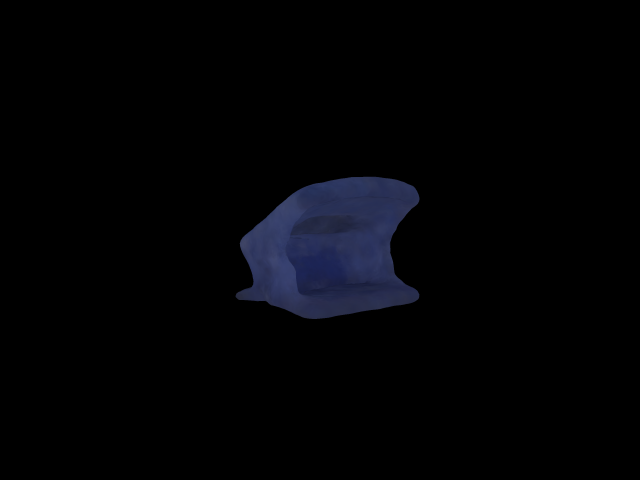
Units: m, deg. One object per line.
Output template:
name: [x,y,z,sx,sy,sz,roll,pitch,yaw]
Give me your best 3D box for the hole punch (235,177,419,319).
hole punch: [0.004,0.001,0.400,0.109,0.091,0.100,-5,8,-35]
